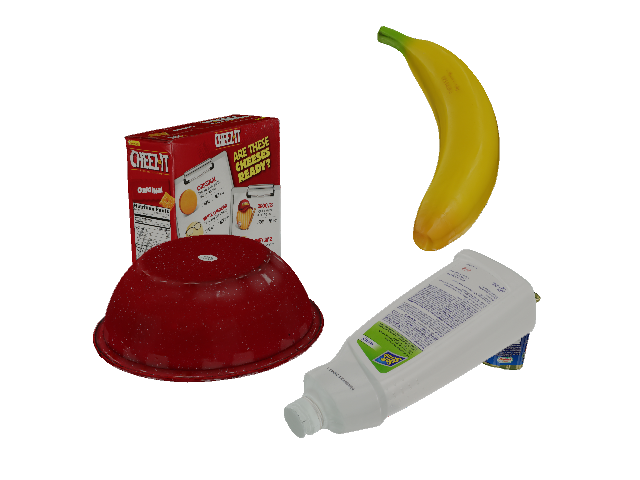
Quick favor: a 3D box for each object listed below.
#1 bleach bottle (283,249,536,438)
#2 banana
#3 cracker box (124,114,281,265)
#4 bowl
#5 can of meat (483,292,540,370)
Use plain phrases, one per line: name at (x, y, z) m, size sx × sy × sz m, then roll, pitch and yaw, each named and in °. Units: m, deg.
bleach bottle at (0.071, 0.096, 0.940) m, size 0.250 × 0.068 × 0.103 m, roll -27°, pitch 36°, yaw -28°
banana at (0.080, -0.066, 0.676) m, size 0.069 × 0.198 × 0.037 m, roll -3°, pitch -43°, yaw -4°
cracker box at (-0.113, -0.009, 1.065) m, size 0.072 × 0.214 × 0.163 m, roll 9°, pitch 18°, yaw 34°
bowl at (-0.078, 0.037, 0.740) m, size 0.162 × 0.055 × 0.162 m, roll -2°, pitch 21°, yaw 0°
can of meat at (0.194, 0.087, 1.187) m, size 0.057 × 0.084 × 0.102 m, roll 4°, pitch 15°, yaw -20°
